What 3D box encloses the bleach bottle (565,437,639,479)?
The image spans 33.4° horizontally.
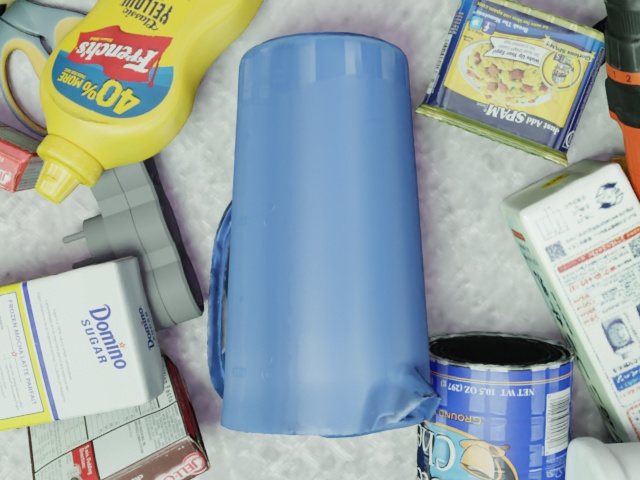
[{"bbox_3d":[0.282,0.165,0.663,0.250,0.068,0.102,-4,106,-7],"label":"bleach bottle"}]

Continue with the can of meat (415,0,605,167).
[{"bbox_3d":[0.122,-0.103,0.675,0.102,0.057,0.084,20,98,3],"label":"can of meat"}]

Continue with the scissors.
[{"bbox_3d":[-0.198,-0.169,0.715,0.096,0.016,0.202,-19,97,1],"label":"scissors"}]

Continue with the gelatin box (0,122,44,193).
[{"bbox_3d":[-0.215,-0.059,0.691,0.073,0.089,0.030,26,96,-3],"label":"gelatin box"}]

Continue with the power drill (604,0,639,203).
[{"bbox_3d":[0.260,-0.127,0.654,0.187,0.057,0.184,-25,125,-9],"label":"power drill"}]

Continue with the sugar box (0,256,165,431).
[{"bbox_3d":[-0.194,0.073,0.690,0.176,0.048,0.093,-12,93,11],"label":"sugar box"}]

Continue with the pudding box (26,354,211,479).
[{"bbox_3d":[-0.136,0.137,0.711,0.113,0.090,0.039,-26,125,-2],"label":"pudding box"}]

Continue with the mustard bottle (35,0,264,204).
[{"bbox_3d":[-0.120,-0.106,0.670,0.096,0.058,0.191,26,77,15],"label":"mustard bottle"}]

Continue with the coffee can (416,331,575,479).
[{"bbox_3d":[0.115,0.140,0.709,0.103,0.103,0.140,0,97,0],"label":"coffee can"}]

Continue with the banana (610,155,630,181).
[{"bbox_3d":[0.281,0.004,0.726,0.069,0.037,0.198,-41,95,4],"label":"banana"}]

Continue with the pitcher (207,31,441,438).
[{"bbox_3d":[-0.004,0.001,0.676,0.149,0.145,0.243,-1,85,1],"label":"pitcher"}]

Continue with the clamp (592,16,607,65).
[{"bbox_3d":[0.199,-0.171,0.704,0.210,0.036,0.164,-13,98,5],"label":"clamp"}]
